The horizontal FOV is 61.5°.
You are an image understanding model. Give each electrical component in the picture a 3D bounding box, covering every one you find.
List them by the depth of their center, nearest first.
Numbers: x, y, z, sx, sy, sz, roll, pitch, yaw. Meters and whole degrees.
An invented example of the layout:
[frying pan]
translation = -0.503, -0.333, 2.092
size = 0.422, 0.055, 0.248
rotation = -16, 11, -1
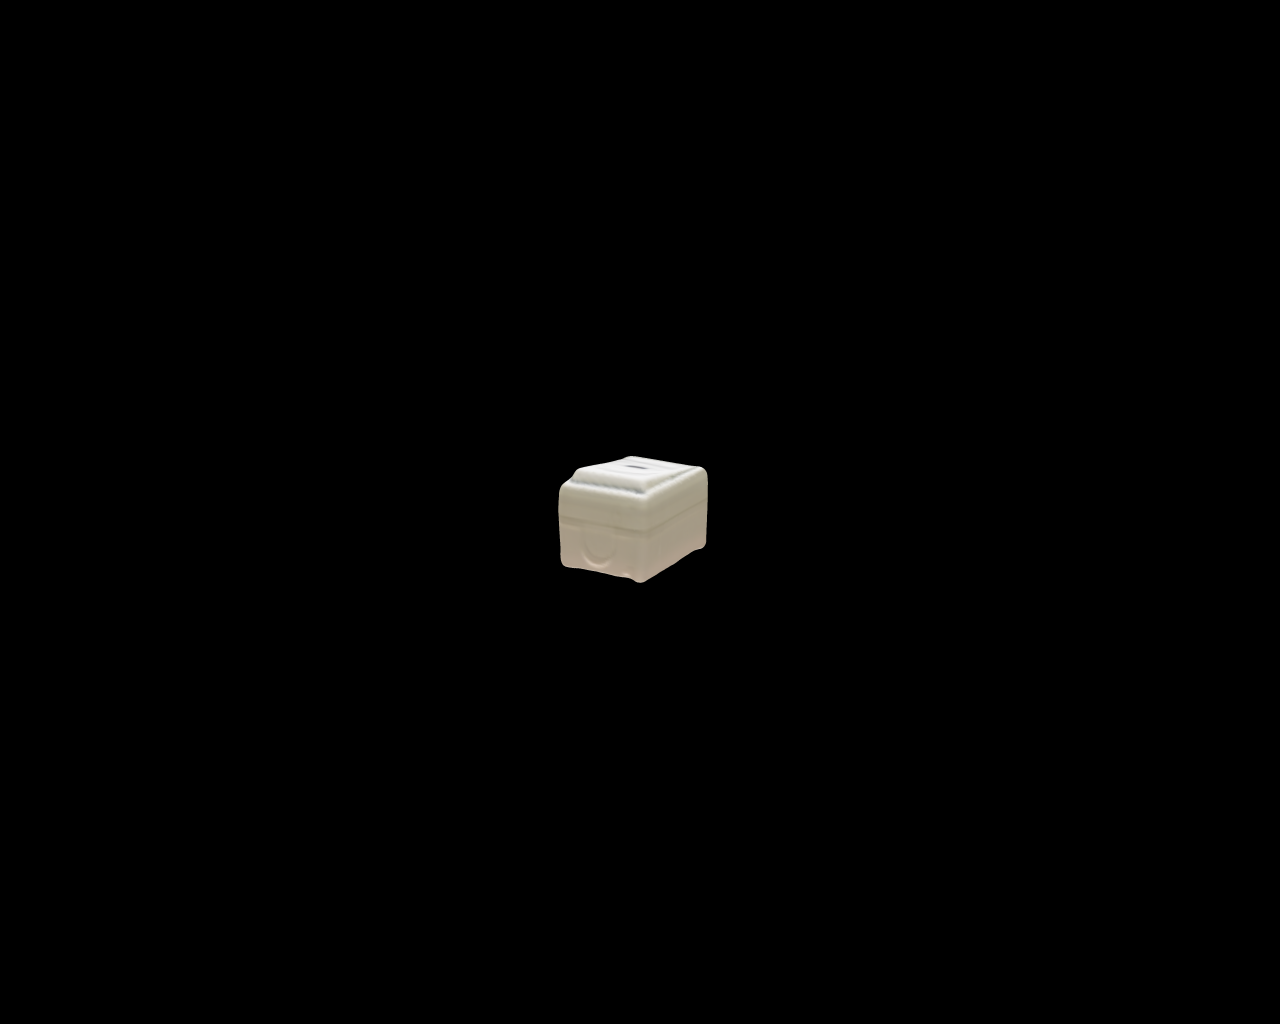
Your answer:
[electrical component]
translation = 0.001, -0.003, 0.650
size = 0.062, 0.061, 0.096
rotation = 11, 21, 30
